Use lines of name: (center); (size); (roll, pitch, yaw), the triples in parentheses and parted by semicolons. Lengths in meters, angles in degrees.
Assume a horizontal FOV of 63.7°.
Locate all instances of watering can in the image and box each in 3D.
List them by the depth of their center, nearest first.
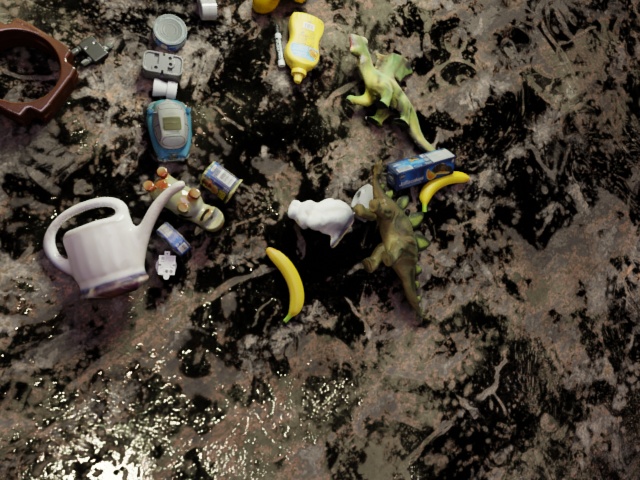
watering can: (-0.441, 0.006, 1.145); (0.347, 0.104, 0.224); (-17, 91, 3)

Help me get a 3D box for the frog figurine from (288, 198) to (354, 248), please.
frog figurine: (0.004, -0.067, 1.337); (0.159, 0.120, 0.140); (38, 39, -1)

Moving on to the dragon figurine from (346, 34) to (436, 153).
dragon figurine: (0.219, -0.434, 1.479); (0.406, 0.121, 0.247); (32, 66, -28)
